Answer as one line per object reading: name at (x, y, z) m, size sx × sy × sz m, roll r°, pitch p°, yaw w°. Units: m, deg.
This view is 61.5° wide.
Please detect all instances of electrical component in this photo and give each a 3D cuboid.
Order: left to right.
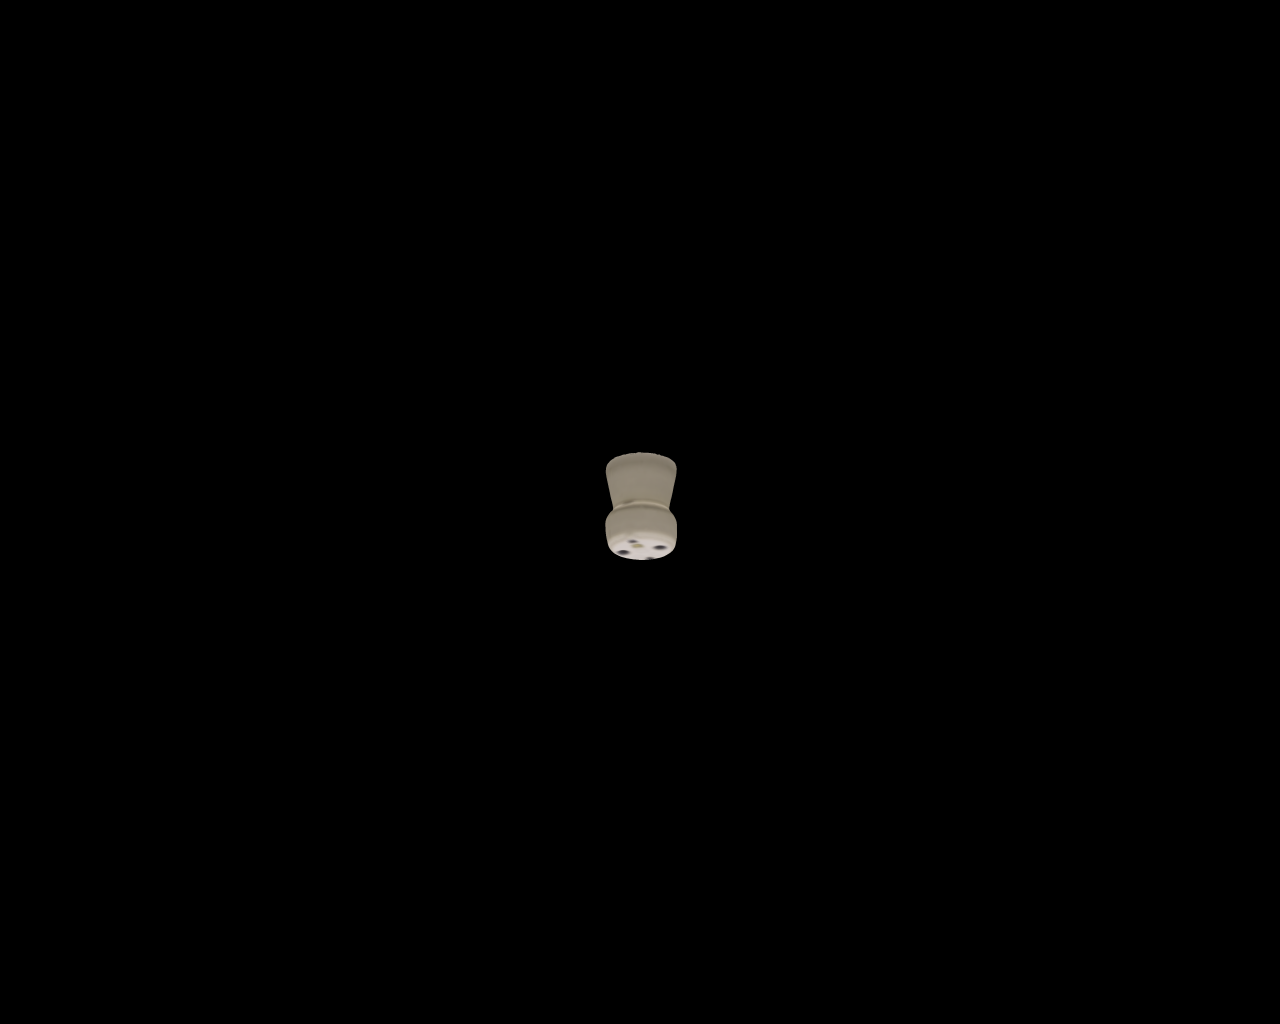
electrical component at (0.001, -0.003, 0.650) m, size 0.045 × 0.055 × 0.044 m, roll 0°, pitch -22°, yaw 0°
